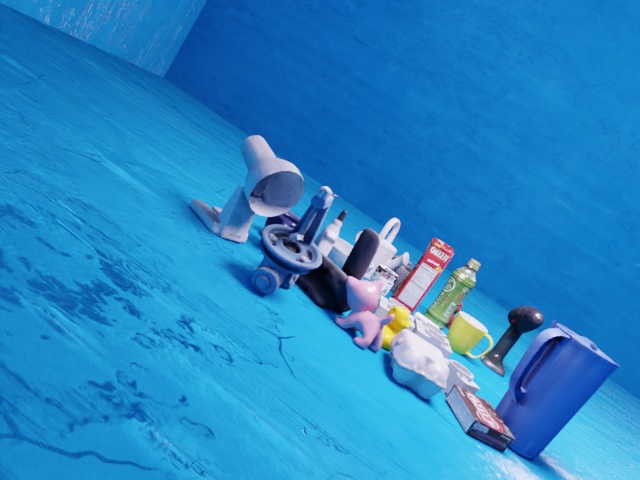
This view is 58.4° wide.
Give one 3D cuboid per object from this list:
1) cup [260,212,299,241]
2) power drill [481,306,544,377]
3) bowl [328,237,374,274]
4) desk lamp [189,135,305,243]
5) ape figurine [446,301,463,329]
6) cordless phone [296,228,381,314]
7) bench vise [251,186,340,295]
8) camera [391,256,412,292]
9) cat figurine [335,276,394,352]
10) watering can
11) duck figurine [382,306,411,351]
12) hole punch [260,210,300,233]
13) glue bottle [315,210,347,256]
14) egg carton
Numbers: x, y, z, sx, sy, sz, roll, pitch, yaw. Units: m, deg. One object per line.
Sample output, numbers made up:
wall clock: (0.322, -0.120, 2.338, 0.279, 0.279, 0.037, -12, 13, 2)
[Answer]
cup: (-0.092, -0.010, 1.275, 0.092, 0.095, 0.118, 32, 10, -5)
power drill: (0.536, 0.270, 1.589, 0.075, 0.208, 0.230, 34, 10, 7)
bowl: (0.057, 0.052, 1.510, 0.167, 0.074, 0.167, 32, 10, -6)
desk lamp: (-0.150, -0.102, 1.191, 0.118, 0.213, 0.202, 23, 14, -47)
ape figurine: (0.401, 0.219, 1.752, 0.076, 0.092, 0.078, 38, 11, 26)
cordless phone: (0.044, 0.043, 1.186, 0.147, 0.185, 0.094, 41, 12, 38)
bench vise: (-0.044, -0.011, 1.067, 0.122, 0.219, 0.207, 31, 10, -12)
camera: (0.262, 0.113, 1.796, 0.142, 0.101, 0.137, 40, 11, 33)
cat figurine: (0.090, 0.131, 1.103, 0.067, 0.117, 0.127, 22, 15, -49)
watering can: (0.185, 0.024, 1.707, 0.173, 0.194, 0.101, 34, 10, 4)
duck figurine: (0.143, 0.172, 1.168, 0.105, 0.086, 0.077, 26, 12, -38)
hole punch: (-0.080, -0.029, 1.419, 0.108, 0.091, 0.101, 35, 10, 8)
glue bottle: (0.012, 0.005, 1.307, 0.037, 0.173, 0.078, 31, 10, -15)
egg carton: (0.178, 0.227, 1.061, 0.107, 0.069, 0.150, 33, 10, -4)
